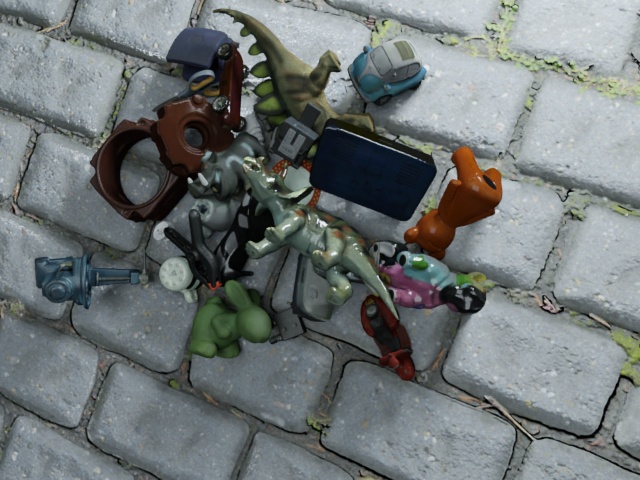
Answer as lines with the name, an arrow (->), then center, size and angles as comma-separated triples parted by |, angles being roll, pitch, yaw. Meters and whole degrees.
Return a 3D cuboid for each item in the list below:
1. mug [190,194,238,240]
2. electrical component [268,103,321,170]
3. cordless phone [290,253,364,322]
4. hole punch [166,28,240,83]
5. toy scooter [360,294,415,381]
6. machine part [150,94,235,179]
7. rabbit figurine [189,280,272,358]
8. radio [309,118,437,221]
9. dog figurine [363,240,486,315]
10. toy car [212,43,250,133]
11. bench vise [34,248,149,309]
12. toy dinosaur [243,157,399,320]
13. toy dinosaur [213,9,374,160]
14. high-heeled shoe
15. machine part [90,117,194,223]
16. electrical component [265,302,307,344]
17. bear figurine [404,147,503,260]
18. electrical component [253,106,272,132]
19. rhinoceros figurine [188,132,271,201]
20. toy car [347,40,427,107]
mug -> -0.240, -0.052, 1.155 | 0.081, 0.107, 0.109 | 38, 94, 13
electrical component -> -0.041, -0.208, 1.058 | 0.075, 0.048, 0.119 | 35, 115, -4
cordless phone -> 0.038, 0.098, 1.088 | 0.184, 0.088, 0.146 | 8, 61, 0
hole punch -> -0.265, -0.415, 1.188 | 0.142, 0.092, 0.115 | 13, 87, 17
toy scooter -> 0.131, 0.191, 1.043 | 0.075, 0.135, 0.184 | -28, 80, 12
machine part -> -0.268, -0.219, 1.143 | 0.179, 0.056, 0.179 | 4, 82, -30
rabbit figurine -> -0.167, 0.172, 1.123 | 0.170, 0.121, 0.159 | -8, 65, 30
radio -> 0.098, -0.135, 1.050 | 0.230, 0.073, 0.131 | 21, 114, -4
dog figurine -> 0.213, 0.080, 1.038 | 0.219, 0.192, 0.108 | 14, 98, -25
toy car -> -0.192, -0.323, 1.142 | 0.053, 0.089, 0.202 | -11, 67, 22
bench vise -> -0.508, 0.084, 1.198 | 0.241, 0.224, 0.128 | -1, 92, -17
toy dinosaur -> 0.004, -0.003, 1.034 | 0.405, 0.192, 0.131 | 33, 139, 9
toy dinosaur -> -0.039, -0.301, 1.099 | 0.198, 0.105, 0.471 | -31, 93, 13
high-heeled shoe -> -0.180, -0.020, 1.165 | 0.145, 0.086, 0.248 | 2, 79, 39
machine part -> -0.400, -0.156, 1.208 | 0.201, 0.087, 0.201 | 44, 98, 13
electrical component -> -0.071, 0.172, 1.137 | 0.102, 0.045, 0.078 | -17, 82, 12
bear figurine -> 0.258, -0.061, 1.048 | 0.120, 0.132, 0.196 | 28, 129, -20
electrical component -> -0.114, -0.288, 1.178 | 0.063, 0.021, 0.094 | -28, 84, 11
rhinoceros figurine -> -0.189, -0.148, 1.110 | 0.190, 0.073, 0.112 | -49, 115, -26
toy car -> 0.145, -0.341, 1.058 | 0.162, 0.103, 0.109 | -21, 81, -17
